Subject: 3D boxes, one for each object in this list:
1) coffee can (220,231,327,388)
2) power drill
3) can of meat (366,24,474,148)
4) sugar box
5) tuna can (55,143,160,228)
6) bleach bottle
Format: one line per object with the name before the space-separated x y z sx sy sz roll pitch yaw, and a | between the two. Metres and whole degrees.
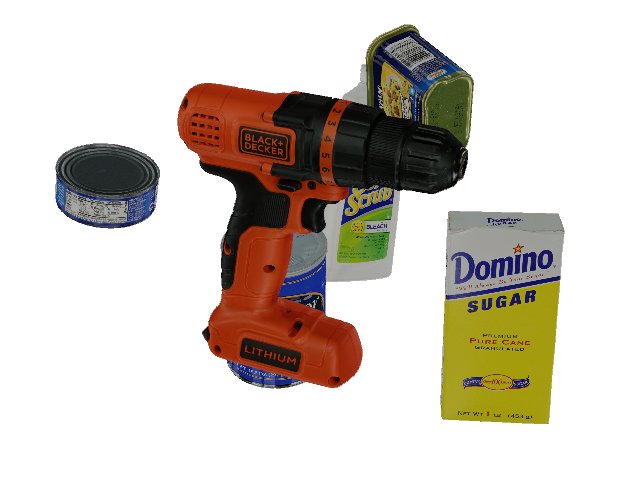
coffee can | -0.045 0.060 1.058 0.103 0.140 0.103 0 33 0
power drill | -0.004 -0.002 0.683 0.185 0.188 0.057 13 26 19
can of meat | 0.087 -0.123 0.934 0.057 0.102 0.084 -26 49 -20
sugar box | 0.148 0.065 0.885 0.093 0.176 0.048 1 23 6
tuna can | -0.179 -0.046 0.895 0.086 0.034 0.086 8 33 -5
bleach bottle | 0.045 -0.080 1.253 0.102 0.251 0.068 -3 19 -20
